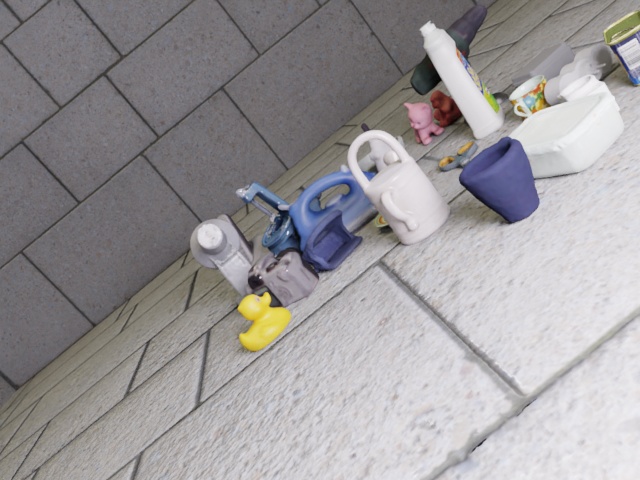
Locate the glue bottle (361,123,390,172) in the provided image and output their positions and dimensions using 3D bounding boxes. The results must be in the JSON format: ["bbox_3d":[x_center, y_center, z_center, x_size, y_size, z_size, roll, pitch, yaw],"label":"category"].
[{"bbox_3d":[0.139,-0.175,1.209,0.078,0.173,0.037,-47,16,-30],"label":"glue bottle"}]

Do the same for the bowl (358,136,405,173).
[{"bbox_3d":[0.149,-0.174,1.393,0.167,0.075,0.167,-37,14,11],"label":"bowl"}]

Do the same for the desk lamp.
[{"bbox_3d":[-0.208,0.046,1.325,0.118,0.214,0.203,-41,14,-9],"label":"desk lamp"}]

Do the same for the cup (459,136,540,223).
[{"bbox_3d":[0.252,-0.080,0.768,0.091,0.095,0.118,-24,20,47],"label":"cup"}]

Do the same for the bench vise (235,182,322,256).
[{"bbox_3d":[-0.093,-0.067,1.376,0.121,0.220,0.208,-26,19,43],"label":"bench vise"}]

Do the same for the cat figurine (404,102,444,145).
[{"bbox_3d":[0.255,-0.308,1.457,0.067,0.118,0.127,-38,14,3],"label":"cat figurine"}]

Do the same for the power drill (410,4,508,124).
[{"bbox_3d":[0.332,-0.386,1.310,0.229,0.208,0.075,-38,14,6],"label":"power drill"}]

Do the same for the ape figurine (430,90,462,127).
[{"bbox_3d":[0.314,-0.340,1.460,0.076,0.092,0.078,-36,14,11],"label":"ape figurine"}]

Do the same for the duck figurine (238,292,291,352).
[{"bbox_3d":[-0.114,0.142,1.038,0.105,0.086,0.077,-45,15,-22],"label":"duck figurine"}]

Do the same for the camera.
[{"bbox_3d":[-0.072,0.061,1.160,0.143,0.101,0.137,-28,17,38],"label":"camera"}]

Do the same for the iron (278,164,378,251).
[{"bbox_3d":[0.039,-0.088,1.263,0.258,0.141,0.118,-37,14,10],"label":"iron"}]

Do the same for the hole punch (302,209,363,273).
[{"bbox_3d":[0.011,0.004,1.146,0.109,0.091,0.101,-46,15,-27],"label":"hole punch"}]

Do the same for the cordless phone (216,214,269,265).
[{"bbox_3d":[-0.180,0.001,1.459,0.147,0.185,0.094,-28,18,39],"label":"cordless phone"}]

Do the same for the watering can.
[{"bbox_3d":[0.122,-0.098,0.960,0.101,0.194,0.172,-38,14,5],"label":"watering can"}]
